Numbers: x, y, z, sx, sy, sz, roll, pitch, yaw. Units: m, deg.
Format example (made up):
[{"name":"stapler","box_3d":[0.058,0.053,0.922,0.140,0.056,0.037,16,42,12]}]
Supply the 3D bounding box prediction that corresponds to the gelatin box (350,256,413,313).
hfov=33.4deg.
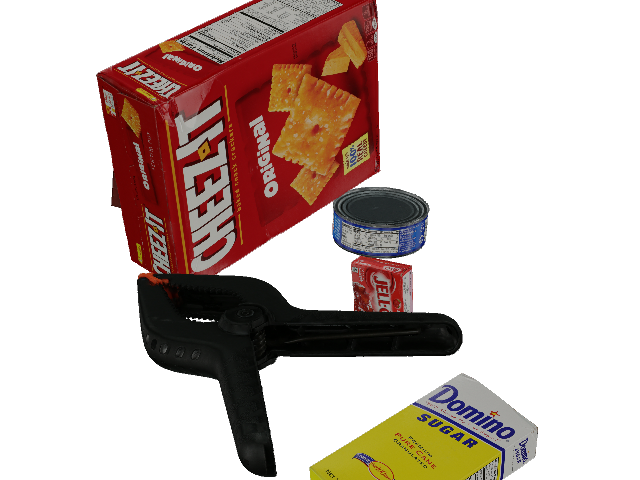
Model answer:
[{"name":"gelatin box","box_3d":[0.078,0.068,1.335,0.073,0.089,0.030,13,31,30]}]

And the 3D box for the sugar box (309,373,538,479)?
[{"name":"sugar box","box_3d":[0.088,0.185,0.892,0.176,0.048,0.093,-29,44,-27]}]

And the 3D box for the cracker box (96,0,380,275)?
[{"name":"cracker box","box_3d":[-0.048,-0.083,0.790,0.072,0.164,0.213,30,49,35]}]

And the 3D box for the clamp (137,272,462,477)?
[{"name":"clamp","box_3d":[-0.032,0.057,0.640,0.164,0.036,0.210,-22,30,-34]}]

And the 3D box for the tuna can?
[{"name":"tuna can","box_3d":[0.053,-0.016,0.951,0.086,0.034,0.086,1,25,-1]}]

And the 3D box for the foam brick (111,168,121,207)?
[{"name":"foam brick","box_3d":[-0.170,-0.062,1.100,0.078,0.051,0.053,11,31,3]}]
